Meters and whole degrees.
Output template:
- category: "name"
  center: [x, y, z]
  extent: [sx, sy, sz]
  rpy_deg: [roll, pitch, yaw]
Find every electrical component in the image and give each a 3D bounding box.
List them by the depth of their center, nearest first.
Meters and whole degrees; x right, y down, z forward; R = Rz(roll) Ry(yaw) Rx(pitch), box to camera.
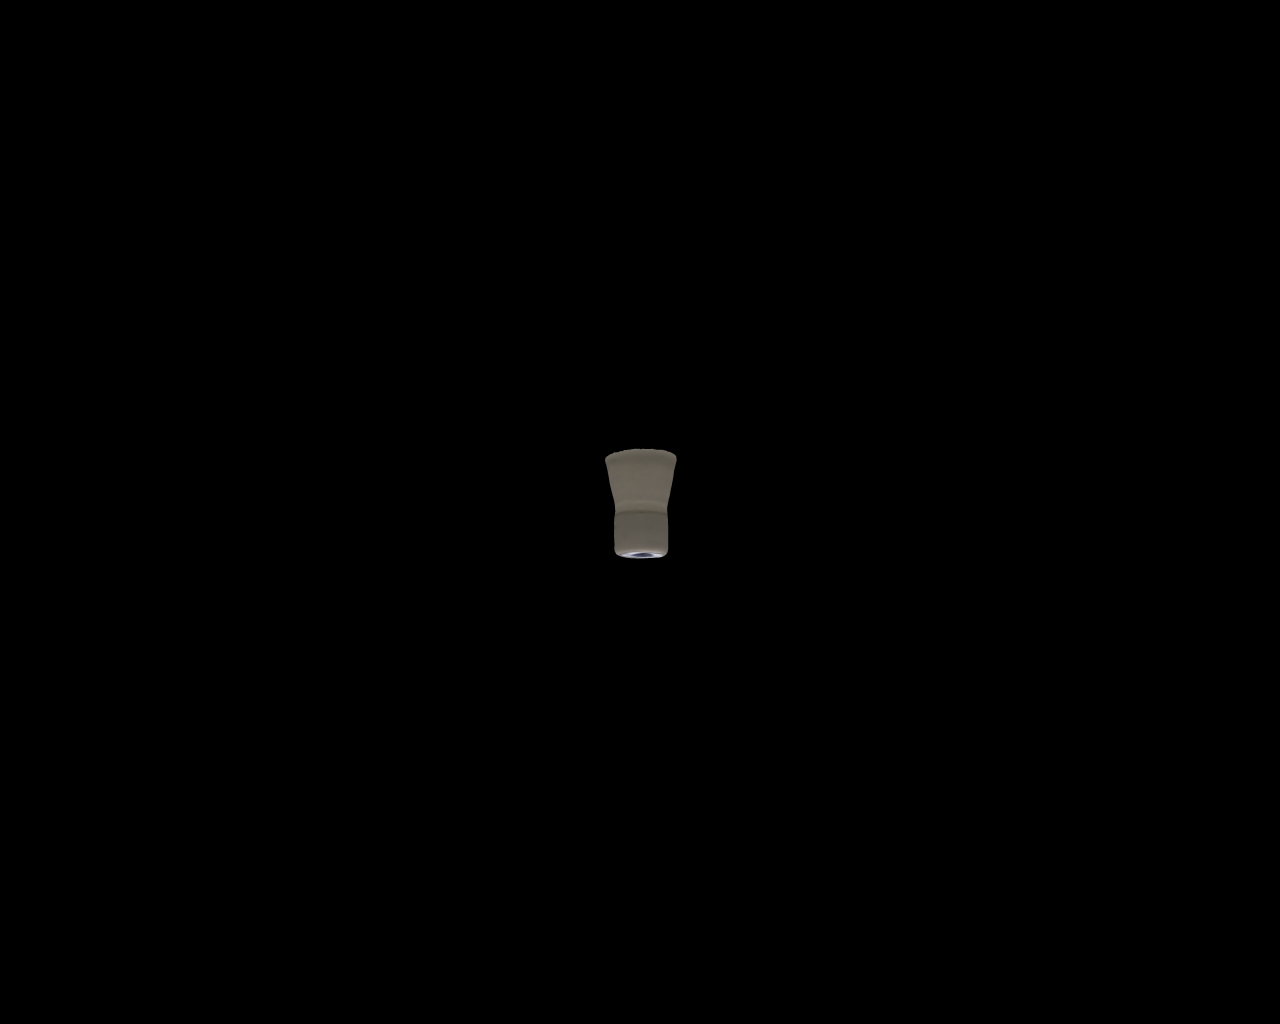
- category: "electrical component"
  center: [0.001, -0.003, 0.650]
  extent: [0.044, 0.065, 0.044]
  rpy_deg: [0, -10, 0]
